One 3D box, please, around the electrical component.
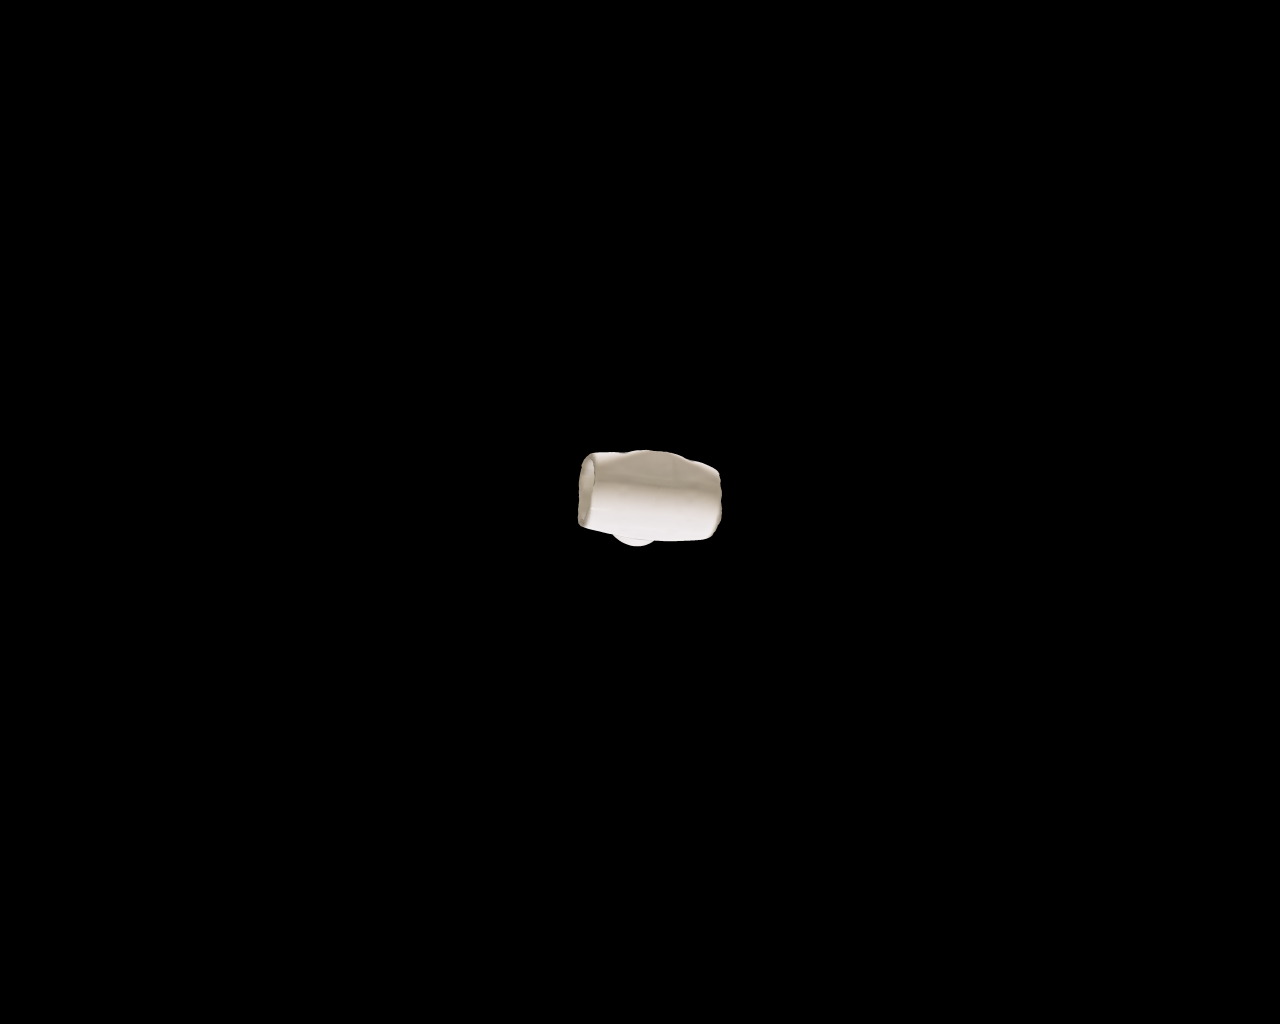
[{"bbox_3d":[0.001,-0.003,0.650,0.077,0.044,0.079,6,-23,-14],"label":"electrical component"}]
